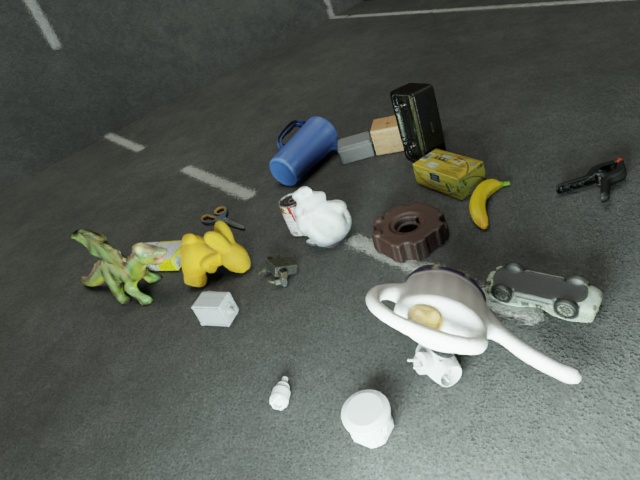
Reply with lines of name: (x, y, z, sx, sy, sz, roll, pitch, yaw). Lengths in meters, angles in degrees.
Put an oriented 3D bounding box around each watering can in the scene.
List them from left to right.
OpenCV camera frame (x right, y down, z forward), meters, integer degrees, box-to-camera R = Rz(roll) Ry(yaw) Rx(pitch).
watering can: (0.252, 0.138, 0.888, 0.348, 0.102, 0.227, 18, 21, 12)

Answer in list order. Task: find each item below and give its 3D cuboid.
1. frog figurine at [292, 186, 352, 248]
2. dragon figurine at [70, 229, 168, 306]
frog figurine: (0.004, -0.065, 1.290, 0.137, 0.156, 0.125, -24, 34, -4)
dragon figurine: (-0.557, 0.053, 1.359, 0.410, 0.237, 0.125, 0, 42, 26)
